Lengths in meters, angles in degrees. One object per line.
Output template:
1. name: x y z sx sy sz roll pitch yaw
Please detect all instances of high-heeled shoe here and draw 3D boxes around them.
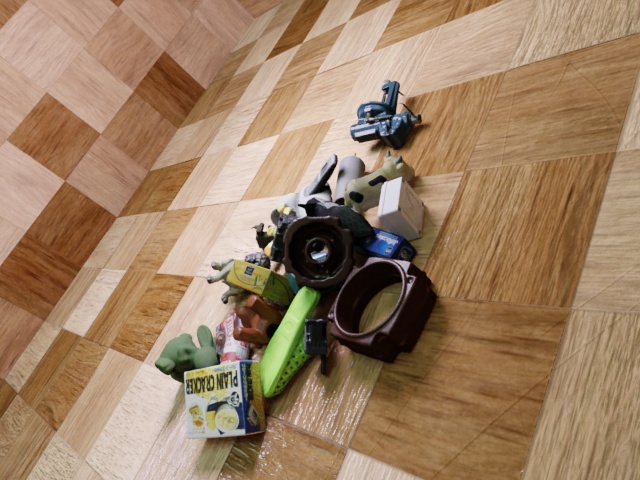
1. high-heeled shoe: 0.053 -0.049 1.339 0.249 0.145 0.086 26 99 30

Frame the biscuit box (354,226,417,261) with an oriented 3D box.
1. biscuit box: 0.137 0.011 1.259 0.063 0.059 0.203 -54 32 -8

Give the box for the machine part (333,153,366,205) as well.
1. machine part: 0.082 -0.150 1.485 0.079 0.079 0.243 -25 40 34

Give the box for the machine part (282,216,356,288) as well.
1. machine part: -0.001 0.027 1.233 0.179 0.179 0.056 -44 -11 8

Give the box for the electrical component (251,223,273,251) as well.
1. electrical component: -0.166 -0.009 1.626 0.078 0.102 0.045 -10 46 11

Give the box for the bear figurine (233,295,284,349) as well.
1. bear figurine: -0.170 0.195 1.361 0.196 0.132 0.120 19 82 60

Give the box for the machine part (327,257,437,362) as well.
1. machine part: 0.123 0.138 1.116 0.201 0.087 0.201 5 58 53

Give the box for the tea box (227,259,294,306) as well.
1. tea box: -0.149 0.107 1.371 0.170 0.098 0.068 13 79 51

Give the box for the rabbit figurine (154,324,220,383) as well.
1. rabbit figurine: -0.337 0.325 1.485 0.170 0.121 0.159 5 50 32

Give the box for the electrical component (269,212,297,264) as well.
1. electrical component: -0.095 -0.008 1.446 0.134 0.058 0.114 -103 31 -75

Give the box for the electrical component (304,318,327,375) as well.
1. electrical component: -0.010 0.230 1.165 0.075 0.048 0.119 148 124 -84

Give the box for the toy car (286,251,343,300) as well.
1. toy car: 0.004 0.074 1.321 0.162 0.109 0.103 -28 14 12

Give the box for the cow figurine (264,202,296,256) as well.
1. cow figurine: -0.098 -0.017 1.565 0.068 0.098 0.167 36 104 54

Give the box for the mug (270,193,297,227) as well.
1. mug: -0.090 -0.100 1.641 0.109 0.080 0.107 -30 26 34

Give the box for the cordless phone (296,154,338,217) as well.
1. cordless phone: 0.008 -0.138 1.492 0.184 0.089 0.147 -56 22 38

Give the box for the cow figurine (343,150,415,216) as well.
1. cow figurine: 0.148 -0.141 1.342 0.195 0.127 0.086 -22 31 -14

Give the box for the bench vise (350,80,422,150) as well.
1. bench vise: 0.196 -0.373 1.547 0.224 0.128 0.240 -14 52 45

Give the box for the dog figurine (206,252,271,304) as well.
1. dog figurine: -0.216 0.082 1.580 0.191 0.121 0.172 -29 27 16

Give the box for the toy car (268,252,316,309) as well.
1. toy car: -0.068 0.096 1.424 0.201 0.056 0.074 -55 32 -10

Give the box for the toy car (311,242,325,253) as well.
1. toy car: -0.003 -0.004 1.387 0.089 0.053 0.202 -8 13 29
